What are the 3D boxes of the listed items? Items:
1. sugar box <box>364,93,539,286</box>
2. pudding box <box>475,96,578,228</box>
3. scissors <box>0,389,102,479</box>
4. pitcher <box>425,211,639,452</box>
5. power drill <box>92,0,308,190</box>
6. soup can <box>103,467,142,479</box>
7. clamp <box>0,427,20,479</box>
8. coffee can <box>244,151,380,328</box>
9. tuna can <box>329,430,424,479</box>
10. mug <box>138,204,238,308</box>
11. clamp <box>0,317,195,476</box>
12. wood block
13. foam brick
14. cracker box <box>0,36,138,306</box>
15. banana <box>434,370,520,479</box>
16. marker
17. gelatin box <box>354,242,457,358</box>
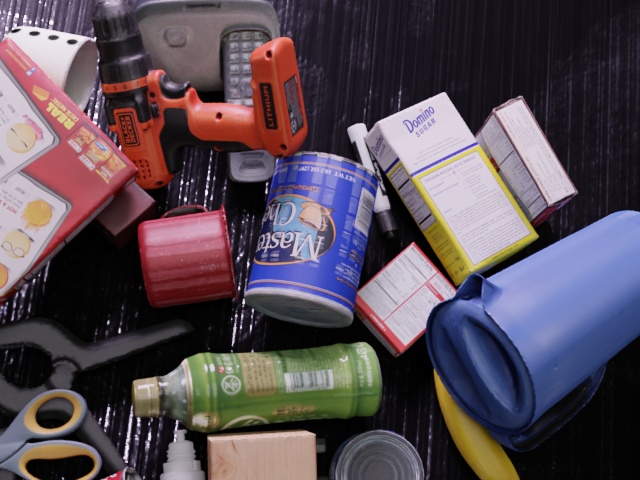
[{"bbox_3d":[0.129,-0.052,1.059,0.093,0.048,0.176,-26,77,-28],"label":"sugar box"},{"bbox_3d":[0.201,-0.073,1.057,0.039,0.090,0.113,-27,80,-14],"label":"pudding box"},{"bbox_3d":[-0.288,0.170,0.924,0.201,0.016,0.096,9,79,-10],"label":"scissors"},{"bbox_3d":[0.228,0.076,0.991,0.242,0.149,0.145,-27,69,-29],"label":"pitcher"},{"bbox_3d":[-0.113,-0.139,0.979,0.188,0.057,0.184,-2,115,22],"label":"power drill"},{"bbox_3d":[-0.198,0.247,0.916,0.102,0.068,0.068,-25,79,2],"label":"soup can"},{"bbox_3d":[-0.331,0.227,0.930,0.120,0.039,0.171,34,68,-5],"label":"clamp"},{"bbox_3d":[-0.007,0.001,1.002,0.102,0.103,0.140,13,73,-4],"label":"coffee can"},{"bbox_3d":[0.053,0.219,0.987,0.086,0.034,0.086,2,75,-7],"label":"tuna can"},{"bbox_3d":[-0.125,0.009,0.998,0.081,0.093,0.117,-8,47,-5],"label":"mug"},{"bbox_3d":[-0.225,0.118,0.974,0.210,0.036,0.164,24,72,-5],"label":"clamp"},{"bbox_3d":[-0.049,0.271,0.915,0.090,0.090,0.206,-2,83,-8],"label":"wood block"},{"bbox_3d":[-0.200,-0.038,1.012,0.078,0.053,0.051,43,74,6],"label":"foam brick"},{"bbox_3d":[-0.292,-0.044,0.934,0.164,0.072,0.213,46,79,-3],"label":"cracker box"},{"bbox_3d":[0.146,0.150,1.017,0.069,0.037,0.198,-5,76,-7],"label":"banana"},{"bbox_3d":[0.054,-0.058,1.070,0.020,0.020,0.121,-14,77,-12],"label":"marker"},{"bbox_3d":[0.082,0.058,1.036,0.089,0.030,0.073,-40,83,-19],"label":"gelatin box"}]
